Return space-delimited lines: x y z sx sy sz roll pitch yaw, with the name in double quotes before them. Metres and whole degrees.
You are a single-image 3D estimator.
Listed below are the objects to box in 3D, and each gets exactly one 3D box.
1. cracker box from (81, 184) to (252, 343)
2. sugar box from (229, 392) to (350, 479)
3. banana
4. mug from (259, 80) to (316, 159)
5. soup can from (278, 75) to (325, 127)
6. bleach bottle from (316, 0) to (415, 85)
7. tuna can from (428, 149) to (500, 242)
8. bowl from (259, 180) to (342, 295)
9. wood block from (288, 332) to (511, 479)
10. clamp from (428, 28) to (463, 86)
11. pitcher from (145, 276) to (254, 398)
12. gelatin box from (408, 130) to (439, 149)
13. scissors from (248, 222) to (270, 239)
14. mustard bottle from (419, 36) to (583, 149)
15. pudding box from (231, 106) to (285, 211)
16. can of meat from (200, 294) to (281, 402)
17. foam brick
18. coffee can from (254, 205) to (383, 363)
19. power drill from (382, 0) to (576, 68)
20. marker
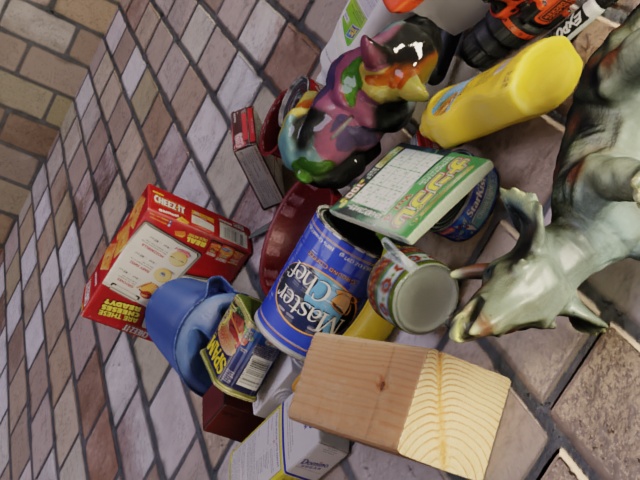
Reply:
"cracker box" -0.220 0.043 1.517 0.214 0.164 0.072 -53 26 28
"sugar box" -0.035 0.227 1.138 0.176 0.048 0.093 -44 33 34
"banana" 0.042 0.081 1.073 0.198 0.069 0.037 -63 16 13
"mug" -0.015 -0.146 1.356 0.117 0.081 0.093 -63 25 11
"soup can" 0.010 -0.147 1.283 0.069 0.102 0.068 -45 33 40
"bleach bottle" 0.069 -0.277 1.258 0.251 0.068 0.102 -52 35 31
"tuna can" 0.134 -0.042 1.030 0.086 0.033 0.086 -45 33 40
"bowl" -0.008 0.002 1.254 0.162 0.055 0.162 -45 33 41
"wood block" 0.063 0.144 0.955 0.206 0.090 0.091 -1 68 64
"clamp" 0.146 -0.261 1.182 0.171 0.039 0.120 -58 31 12
"pitcher" -0.148 0.126 1.367 0.149 0.145 0.243 -56 20 -7
"gelatin box" 0.094 -0.060 1.131 0.089 0.030 0.073 -48 30 37
"scissors" -0.046 -0.015 1.391 0.202 0.016 0.096 -41 35 44
"mustard bottle" 0.154 -0.129 1.013 0.096 0.058 0.192 -44 13 -28
"pudding box" -0.084 -0.110 1.436 0.039 0.113 0.090 -19 41 11
"can of meat" -0.083 0.118 1.191 0.084 0.057 0.102 -60 26 11
"foam brick" -0.090 0.197 1.234 0.053 0.078 0.051 -51 28 30
"coffee can" 0.008 0.049 1.128 0.140 0.102 0.103 -59 26 17
"power drill" 0.147 -0.229 0.982 0.185 0.187 0.057 -40 57 44
"marker" 0.233 -0.198 0.977 0.121 0.020 0.020 -39 37 45
